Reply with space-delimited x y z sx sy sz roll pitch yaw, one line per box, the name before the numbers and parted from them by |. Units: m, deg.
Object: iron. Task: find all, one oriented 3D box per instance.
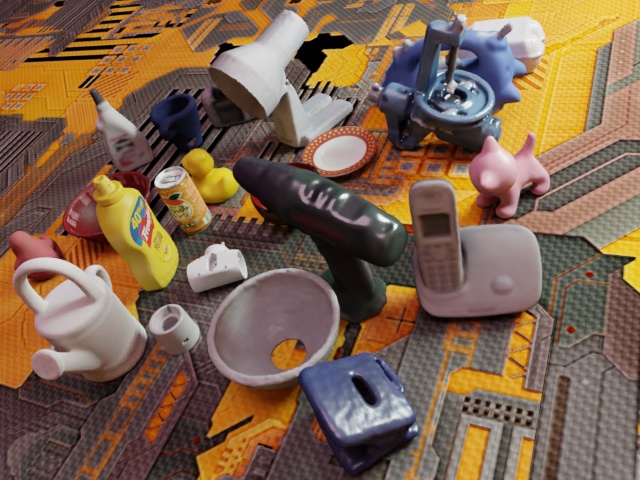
iron | 0.205 -0.287 0.958 0.257 0.142 0.119 3 49 23

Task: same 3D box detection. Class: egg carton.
egg carton | 0.321 -0.344 1.022 0.150 0.069 0.107 1 48 21

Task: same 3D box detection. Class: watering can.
watering can | -0.312 0.099 0.737 0.101 0.194 0.172 -25 44 -4

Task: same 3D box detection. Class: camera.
camera | -0.160 -0.312 1.147 0.143 0.101 0.136 -11 45 10

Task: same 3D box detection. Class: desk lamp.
desk lamp | -0.067 -0.266 0.986 0.117 0.214 0.203 29 62 39

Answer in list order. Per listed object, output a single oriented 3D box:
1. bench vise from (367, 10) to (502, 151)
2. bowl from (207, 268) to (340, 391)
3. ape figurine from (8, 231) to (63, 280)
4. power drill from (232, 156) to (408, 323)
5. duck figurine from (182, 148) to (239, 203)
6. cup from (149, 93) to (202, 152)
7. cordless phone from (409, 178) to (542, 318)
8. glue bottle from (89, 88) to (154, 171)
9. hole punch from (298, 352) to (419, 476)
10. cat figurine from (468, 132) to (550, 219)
bench vise | 0.161 -0.227 0.859 0.207 0.220 0.121 -2 47 19
bowl | -0.048 0.120 0.705 0.167 0.075 0.167 -10 45 11
ape figurine | -0.477 0.020 0.948 0.075 0.092 0.078 27 61 38
power drill | 0.006 0.003 0.702 0.228 0.209 0.076 19 57 34
duck figurine | -0.193 -0.116 0.979 0.104 0.086 0.078 18 56 33
cup | -0.266 -0.208 1.089 0.091 0.095 0.117 -7 46 14
cordless phone | 0.175 0.004 0.656 0.147 0.185 0.094 -8 46 13
glue bottle | -0.384 -0.209 1.077 0.078 0.173 0.037 -26 44 -5
hole punch | 0.041 0.172 0.610 0.101 0.091 0.108 -30 45 -9
cat figurine | 0.249 -0.095 0.773 0.128 0.118 0.067 -36 46 -15
